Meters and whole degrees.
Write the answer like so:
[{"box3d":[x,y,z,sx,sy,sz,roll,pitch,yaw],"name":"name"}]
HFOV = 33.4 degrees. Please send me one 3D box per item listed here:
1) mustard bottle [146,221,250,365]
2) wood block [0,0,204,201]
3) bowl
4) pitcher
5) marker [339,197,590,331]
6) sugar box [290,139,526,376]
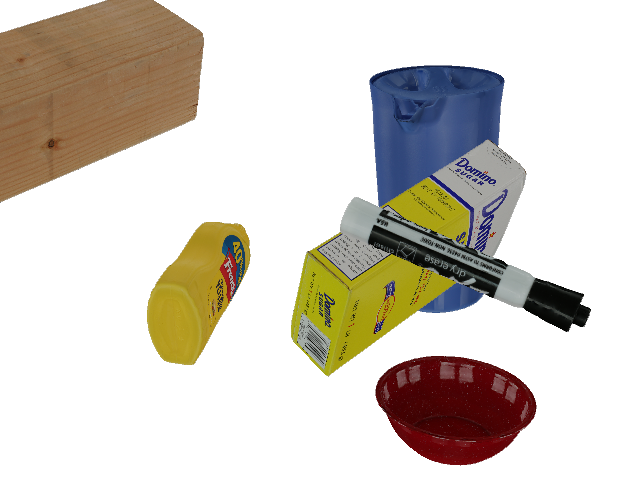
[{"box3d":[-0.115,0.036,1.089,0.058,0.096,0.191,6,31,14],"name":"mustard bottle"},{"box3d":[-0.202,-0.121,0.866,0.090,0.091,0.205,36,45,26],"name":"wood block"},{"box3d":[0.135,0.180,1.085,0.162,0.055,0.162,2,24,-1],"name":"bowl"},{"box3d":[0.124,-0.058,1.108,0.149,0.243,0.145,-9,23,-16],"name":"pitcher"},{"box3d":[0.067,0.011,0.495,0.121,0.020,0.020,24,6,13],"name":"marker"},{"box3d":[0.061,0.010,0.713,0.176,0.093,0.048,-30,61,-31],"name":"sugar box"}]
